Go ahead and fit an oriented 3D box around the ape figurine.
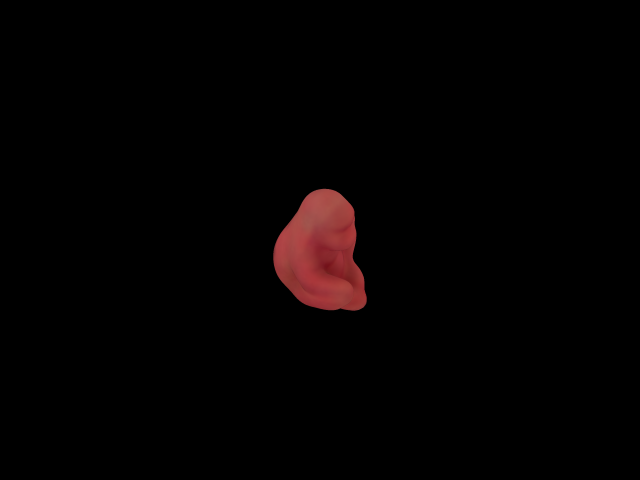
[{"bbox_3d":[0.004,0.001,0.400,0.076,0.092,0.078,20,59,13],"label":"ape figurine"}]
